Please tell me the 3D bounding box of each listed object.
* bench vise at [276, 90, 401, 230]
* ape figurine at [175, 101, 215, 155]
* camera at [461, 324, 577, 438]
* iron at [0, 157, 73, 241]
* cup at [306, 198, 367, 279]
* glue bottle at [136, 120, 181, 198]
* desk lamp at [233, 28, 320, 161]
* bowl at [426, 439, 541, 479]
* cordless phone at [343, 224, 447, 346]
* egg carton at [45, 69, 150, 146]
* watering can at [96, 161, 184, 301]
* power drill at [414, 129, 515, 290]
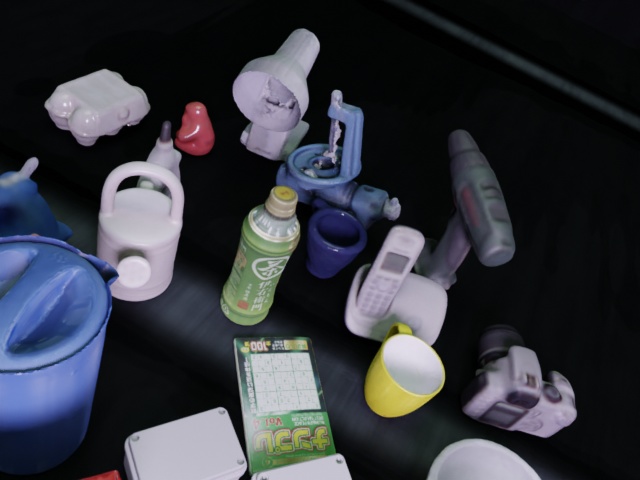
[{"bbox_3d":[0.046,-0.122,0.916,0.207,0.219,0.121,20,44,-5],"label":"bench vise"},{"bbox_3d":[-0.210,-0.193,0.961,0.076,0.092,0.078,33,44,8],"label":"ape figurine"},{"bbox_3d":[0.281,0.188,0.812,0.143,0.100,0.137,17,44,-8],"label":"camera"},{"bbox_3d":[-0.410,0.008,0.642,0.118,0.141,0.259,33,44,8],"label":"iron"},{"bbox_3d":[0.008,0.003,0.870,0.092,0.095,0.117,-10,53,-31],"label":"cup"},{"bbox_3d":[-0.223,-0.097,0.804,0.037,0.173,0.078,30,44,6],"label":"glue bottle"},{"bbox_3d":[-0.070,-0.243,0.984,0.118,0.213,0.203,25,43,0],"label":"desk lamp"},{"bbox_3d":[0.185,0.322,0.659,0.168,0.074,0.167,13,45,-13],"label":"bowl"},{"bbox_3d":[0.123,0.064,0.798,0.148,0.185,0.094,14,44,-12],"label":"cordless phone"},{"bbox_3d":[-0.358,-0.217,0.934,0.107,0.069,0.150,35,44,10],"label":"egg carton"},{"bbox_3d":[-0.220,-0.013,0.710,0.101,0.194,0.172,-11,54,-32],"label":"watering can"},{"bbox_3d":[0.218,-0.031,0.916,0.076,0.208,0.229,1,48,-23],"label":"power drill"}]
